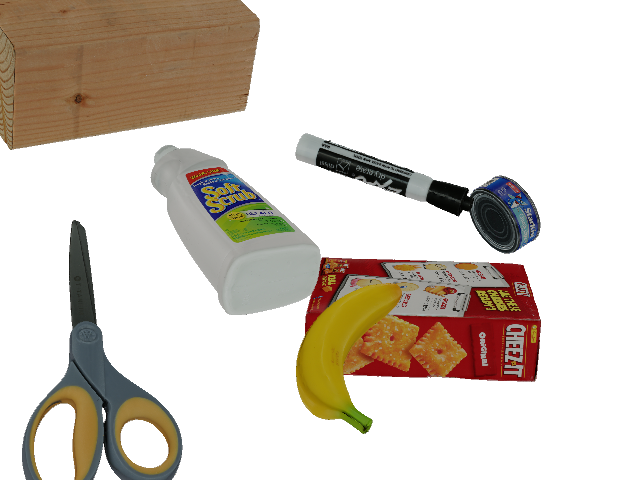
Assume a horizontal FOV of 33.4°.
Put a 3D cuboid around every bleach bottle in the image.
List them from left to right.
[{"bbox_3d":[-0.103,-0.025,1.024,0.102,0.068,0.251,-10,34,-31],"label":"bleach bottle"}]

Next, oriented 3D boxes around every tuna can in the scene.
[{"bbox_3d":[0.209,-0.029,1.220,0.033,0.086,0.086,-30,12,-22],"label":"tuna can"}]

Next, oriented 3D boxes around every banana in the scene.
[{"bbox_3d":[0.020,0.088,0.866,0.069,0.037,0.197,20,33,1],"label":"banana"}]

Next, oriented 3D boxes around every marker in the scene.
[{"bbox_3d":[0.042,-0.043,0.695,0.121,0.020,0.020,20,6,16],"label":"marker"}]

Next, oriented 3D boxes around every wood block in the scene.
[{"bbox_3d":[-0.163,-0.147,0.855,0.205,0.091,0.090,-14,44,-33],"label":"wood block"}]

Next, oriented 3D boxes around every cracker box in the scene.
[{"bbox_3d":[0.098,0.076,1.046,0.214,0.072,0.164,2,17,5],"label":"cracker box"}]

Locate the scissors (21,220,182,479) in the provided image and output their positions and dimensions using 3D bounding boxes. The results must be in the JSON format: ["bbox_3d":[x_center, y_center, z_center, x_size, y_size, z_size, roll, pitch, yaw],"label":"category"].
[{"bbox_3d":[-0.121,0.070,0.635,0.096,0.201,0.016,14,-45,-9],"label":"scissors"}]
